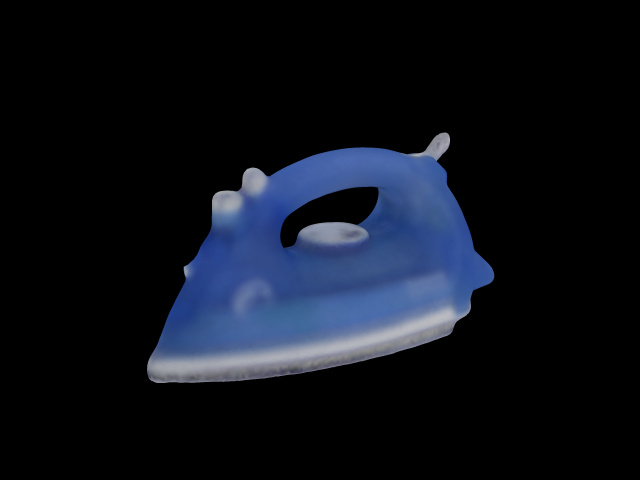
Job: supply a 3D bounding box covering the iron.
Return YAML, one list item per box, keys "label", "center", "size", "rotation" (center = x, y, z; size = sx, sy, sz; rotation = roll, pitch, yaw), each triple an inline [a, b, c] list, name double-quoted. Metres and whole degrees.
- label: "iron"
  center: [0.004, 0.001, 0.400]
  size: [0.259, 0.141, 0.118]
  rotation: [-10, 18, -33]
